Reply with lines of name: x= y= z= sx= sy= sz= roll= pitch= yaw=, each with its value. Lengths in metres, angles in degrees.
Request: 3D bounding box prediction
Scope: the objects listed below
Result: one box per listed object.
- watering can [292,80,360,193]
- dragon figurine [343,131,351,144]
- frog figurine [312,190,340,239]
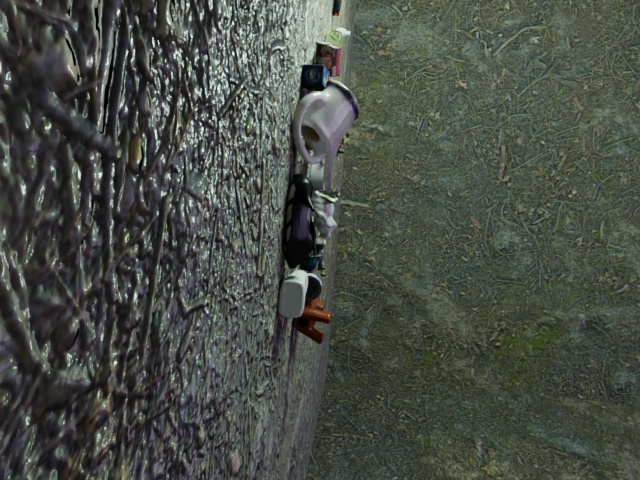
watering can: x=0.024 y=-0.296 z=1.445 sx=0.227 sy=0.105 sz=0.341 roll=-54 pitch=149 yaw=-15
dragon figurine: x=0.033 y=-0.466 z=1.945 sx=0.417 sy=0.122 sz=0.239 roll=-76 pitch=153 yaw=-70
frog figurine: x=0.005 y=-0.091 z=1.801 sx=0.140 sy=0.122 sz=0.157 roll=-113 pitch=-144 yaw=-65
